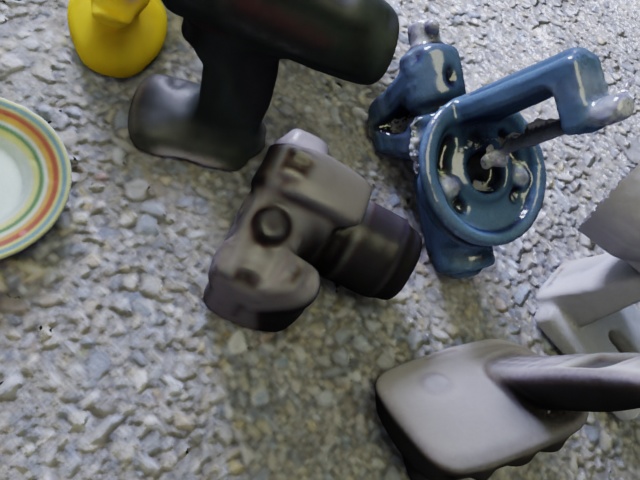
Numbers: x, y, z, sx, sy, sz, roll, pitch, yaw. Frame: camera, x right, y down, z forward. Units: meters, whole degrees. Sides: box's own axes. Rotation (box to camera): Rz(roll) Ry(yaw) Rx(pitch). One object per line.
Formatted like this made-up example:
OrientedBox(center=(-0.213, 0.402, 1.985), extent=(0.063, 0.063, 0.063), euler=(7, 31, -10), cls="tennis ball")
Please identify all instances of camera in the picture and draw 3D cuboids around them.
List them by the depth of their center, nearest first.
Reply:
OrientedBox(center=(0.004, 0.002, 0.423), extent=(0.137, 0.100, 0.143), euler=(27, 62, -9), cls="camera")

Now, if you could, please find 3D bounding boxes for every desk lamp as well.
OrientedBox(center=(0.276, 0.023, 0.457), extent=(0.118, 0.213, 0.203), euler=(-37, 86, -29), cls="desk lamp")

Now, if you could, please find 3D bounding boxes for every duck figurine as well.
OrientedBox(center=(-0.156, -0.193, 0.448), extent=(0.078, 0.086, 0.104), euler=(11, 66, -17), cls="duck figurine")

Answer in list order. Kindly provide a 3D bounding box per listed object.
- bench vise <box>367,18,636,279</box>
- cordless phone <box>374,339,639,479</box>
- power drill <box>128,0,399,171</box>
OrientedBox(center=(0.115, -0.092, 0.436), extent=(0.122, 0.219, 0.207), euler=(-30, 82, -28), cls="bench vise")
OrientedBox(center=(0.134, 0.105, 0.384), extent=(0.148, 0.184, 0.094), euler=(-13, 74, -25), cls="cordless phone")
OrientedBox(center=(-0.075, -0.133, 0.385), extent=(0.230, 0.208, 0.075), euler=(10, 66, -17), cls="power drill")
